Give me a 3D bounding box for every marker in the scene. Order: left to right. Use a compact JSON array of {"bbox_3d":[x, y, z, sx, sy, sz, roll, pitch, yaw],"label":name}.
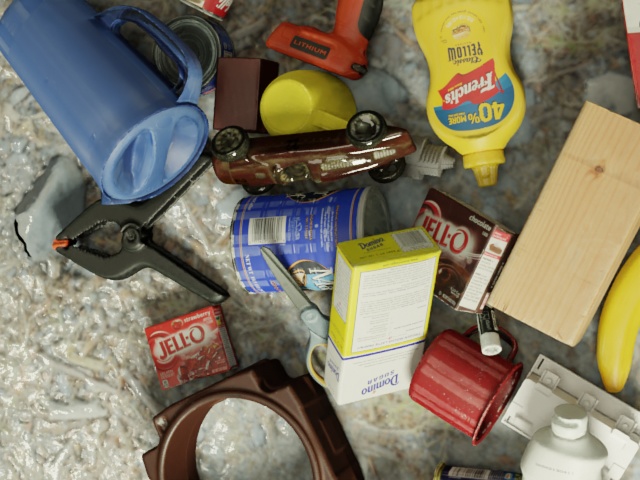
[{"bbox_3d":[0.159,0.055,1.040,0.020,0.020,0.121,-18,52,19],"label":"marker"}]

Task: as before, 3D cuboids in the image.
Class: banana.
[{"bbox_3d":[0.310,0.051,1.006,0.070,0.037,0.198,38,103,15],"label":"banana"}]

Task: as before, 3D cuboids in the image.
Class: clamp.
[{"bbox_3d":[-0.196,0.004,1.184,0.210,0.036,0.164,-13,86,16],"label":"clamp"}]

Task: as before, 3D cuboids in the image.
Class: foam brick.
[{"bbox_3d":[-0.079,-0.153,1.128,0.051,0.053,0.078,6,94,19],"label":"foam brick"}]

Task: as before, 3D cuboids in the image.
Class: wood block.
[{"bbox_3d":[0.247,-0.015,0.999,0.091,0.090,0.206,28,101,17],"label":"wood block"}]

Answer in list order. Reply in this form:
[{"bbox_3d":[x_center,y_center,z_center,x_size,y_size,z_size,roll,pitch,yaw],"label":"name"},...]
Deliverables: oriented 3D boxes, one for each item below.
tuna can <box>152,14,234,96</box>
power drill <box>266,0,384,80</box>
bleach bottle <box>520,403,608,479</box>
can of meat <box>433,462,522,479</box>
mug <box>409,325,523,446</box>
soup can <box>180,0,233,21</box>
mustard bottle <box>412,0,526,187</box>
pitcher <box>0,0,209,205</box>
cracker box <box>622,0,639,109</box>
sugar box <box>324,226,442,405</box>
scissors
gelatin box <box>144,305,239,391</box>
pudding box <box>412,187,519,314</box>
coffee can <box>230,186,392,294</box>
[{"bbox_3d":[-0.138,-0.200,1.157,0.086,0.033,0.086,1,92,19],"label":"tuna can"},{"bbox_3d":[0.013,-0.271,1.088,0.184,0.057,0.188,25,100,17],"label":"power drill"},{"bbox_3d":[0.234,0.268,0.985,0.103,0.068,0.251,7,114,23],"label":"bleach bottle"},{"bbox_3d":[0.156,0.277,1.059,0.084,0.057,0.102,2,94,17],"label":"can of meat"},{"bbox_3d":[0.147,0.131,1.047,0.082,0.093,0.117,30,70,21],"label":"mug"},{"bbox_3d":[-0.110,-0.293,1.126,0.068,0.068,0.102,31,101,16],"label":"soup can"},{"bbox_3d":[0.150,-0.147,1.044,0.096,0.058,0.191,-9,90,16],"label":"mustard bottle"},{"bbox_3d":[-0.232,-0.171,1.131,0.149,0.145,0.243,-35,66,-19],"label":"pitcher"},{"bbox_3d":[0.355,-0.235,0.962,0.164,0.072,0.214,-9,90,20],"label":"cracker box"},{"bbox_3d":[0.057,0.075,1.029,0.048,0.093,0.176,-122,30,-45],"label":"sugar box"},{"bbox_3d":[0.010,0.073,1.067,0.096,0.016,0.202,-14,127,3],"label":"scissors"},{"bbox_3d":[-0.142,0.118,1.173,0.089,0.030,0.073,-18,86,19],"label":"gelatin box"},{"bbox_3d":[0.131,0.010,1.040,0.114,0.039,0.090,36,107,51],"label":"pudding box"},{"bbox_3d":[-0.007,0.001,1.082,0.140,0.102,0.103,-4,91,20],"label":"coffee can"}]
